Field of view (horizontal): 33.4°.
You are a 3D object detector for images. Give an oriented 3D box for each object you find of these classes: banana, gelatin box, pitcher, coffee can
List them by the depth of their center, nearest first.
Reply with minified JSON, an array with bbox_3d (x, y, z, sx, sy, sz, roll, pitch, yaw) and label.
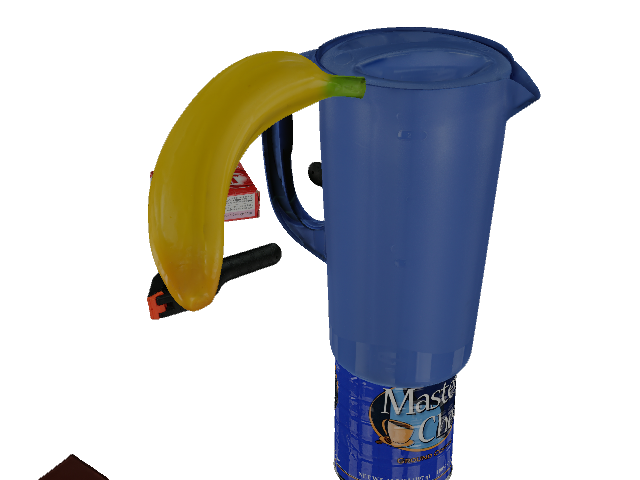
[{"bbox_3d":[-0.042,-0.045,0.529,0.070,0.037,0.197,18,46,16],"label":"banana"},{"bbox_3d":[0.051,-0.023,0.758,0.144,0.243,0.149,-15,32,-28],"label":"pitcher"},{"bbox_3d":[0.062,0.127,0.891,0.103,0.140,0.103,0,21,0],"label":"coffee can"},{"bbox_3d":[-0.107,-0.044,0.985,0.089,0.030,0.073,-9,29,-16],"label":"gelatin box"}]

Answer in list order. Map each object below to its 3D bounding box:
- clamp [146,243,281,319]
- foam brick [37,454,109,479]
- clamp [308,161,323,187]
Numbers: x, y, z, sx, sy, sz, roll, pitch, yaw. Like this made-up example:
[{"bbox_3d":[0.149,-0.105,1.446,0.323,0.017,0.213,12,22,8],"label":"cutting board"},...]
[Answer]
[{"bbox_3d":[-0.125,0.038,1.211,0.120,0.039,0.171,0,30,30],"label":"clamp"},{"bbox_3d":[-0.096,0.141,0.454,0.078,0.051,0.052,25,45,32],"label":"foam brick"},{"bbox_3d":[0.094,-0.038,1.182,0.164,0.210,0.036,-15,-37,-28],"label":"clamp"}]
